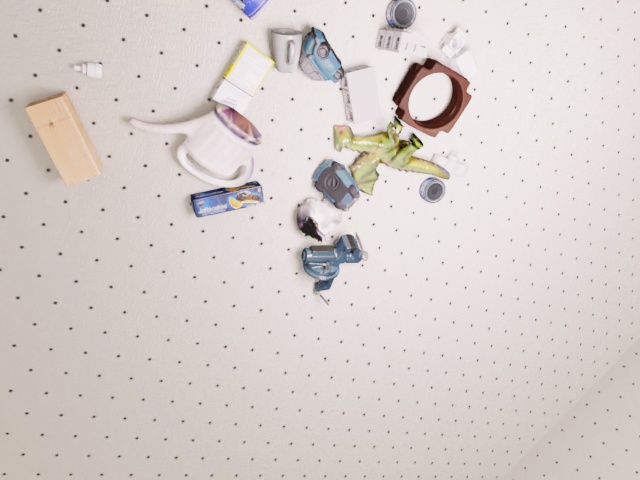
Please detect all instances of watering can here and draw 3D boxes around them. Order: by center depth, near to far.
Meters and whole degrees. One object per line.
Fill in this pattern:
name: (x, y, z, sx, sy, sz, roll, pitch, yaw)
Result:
watering can: (-0.304, -0.272, 1.366, 0.344, 0.106, 0.222, 35, 114, -31)

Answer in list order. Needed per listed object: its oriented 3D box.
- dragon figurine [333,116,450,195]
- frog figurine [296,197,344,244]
dragon figurine: (0.206, -0.240, 1.612, 0.406, 0.125, 0.240, 38, 113, -26)
frog figurine: (0.005, -0.080, 1.597, 0.136, 0.122, 0.163, 50, 52, -21)
